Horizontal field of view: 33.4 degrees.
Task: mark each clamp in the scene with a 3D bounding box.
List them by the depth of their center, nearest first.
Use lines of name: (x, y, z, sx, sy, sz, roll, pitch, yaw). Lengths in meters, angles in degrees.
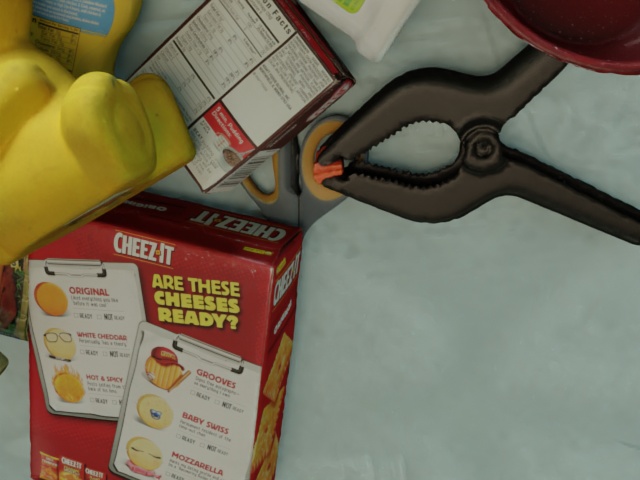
clamp: (0.102, -0.051, 0.630, 0.210, 0.036, 0.164, -15, 110, 10)

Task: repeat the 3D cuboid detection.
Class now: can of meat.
can of meat: (-0.224, 0.012, 0.719, 0.084, 0.057, 0.102, 14, 116, 3)

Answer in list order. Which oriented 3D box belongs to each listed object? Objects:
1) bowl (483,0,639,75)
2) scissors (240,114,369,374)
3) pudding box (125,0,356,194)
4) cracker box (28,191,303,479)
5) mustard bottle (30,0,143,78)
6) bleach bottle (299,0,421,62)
bowl: (0.142, -0.152, 0.547, 0.162, 0.055, 0.162, 1, 78, -5)
scissors: (-0.005, 0.001, 0.691, 0.096, 0.016, 0.202, -7, 112, 15)
pudding box: (-0.049, -0.094, 0.633, 0.114, 0.039, 0.090, -38, 83, 21)
cracker box: (-0.105, 0.079, 0.710, 0.164, 0.072, 0.214, 13, 116, 12)
mustard bottle: (-0.157, -0.140, 0.635, 0.096, 0.058, 0.192, 19, 116, 1)
bleach bottle: (-0.045, -0.207, 0.581, 0.251, 0.068, 0.103, 33, 111, -2)
